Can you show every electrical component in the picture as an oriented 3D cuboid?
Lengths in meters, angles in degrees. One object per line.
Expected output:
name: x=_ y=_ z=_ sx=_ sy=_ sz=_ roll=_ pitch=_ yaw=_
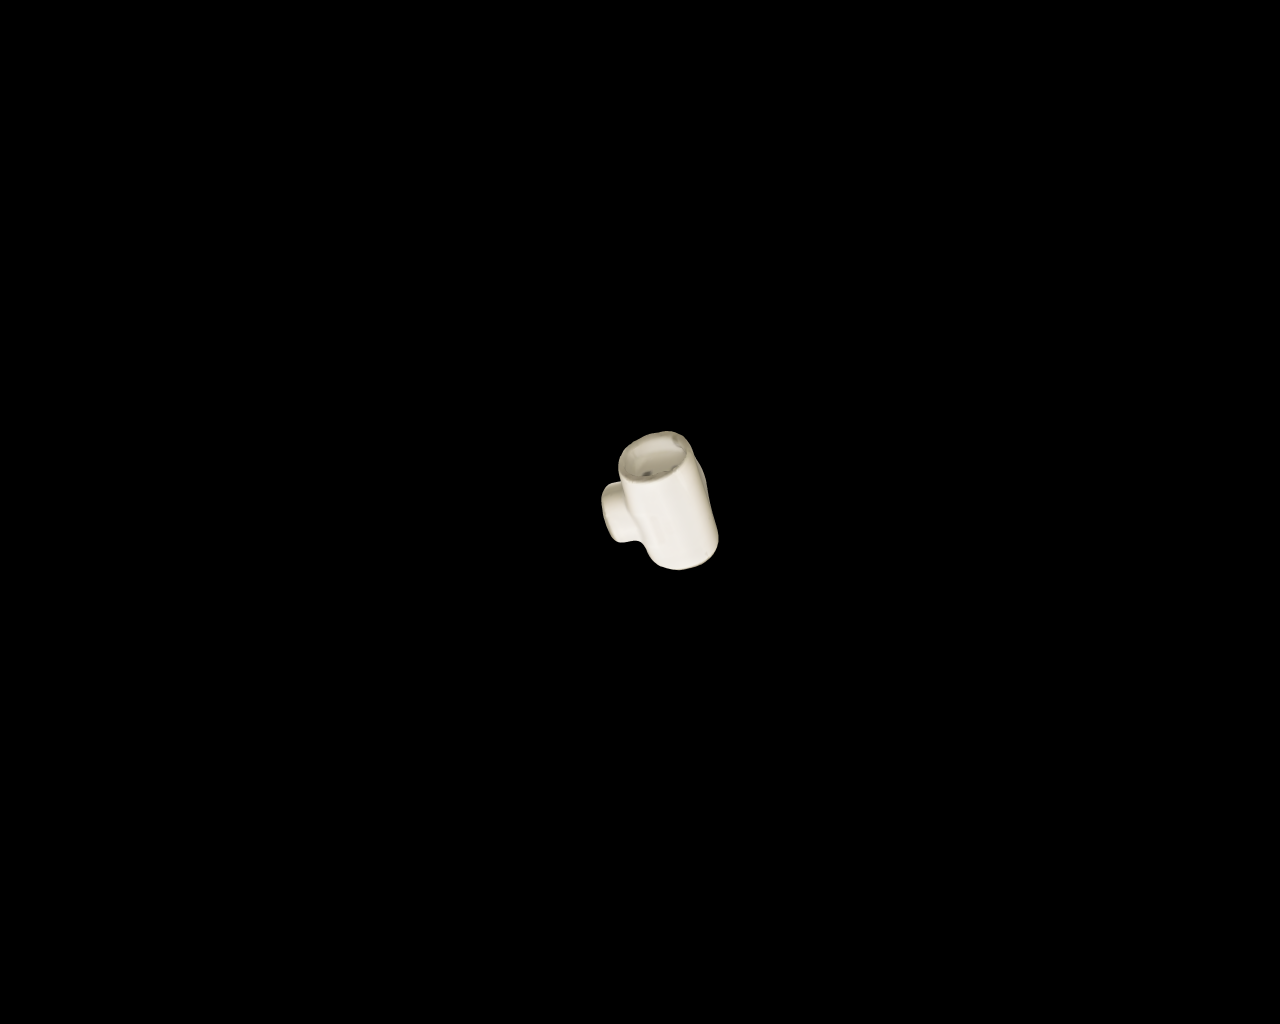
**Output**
electrical component: x=0.001 y=-0.003 z=0.650 sx=0.079 sy=0.043 sz=0.077 roll=-11 pitch=-47 yaw=11
